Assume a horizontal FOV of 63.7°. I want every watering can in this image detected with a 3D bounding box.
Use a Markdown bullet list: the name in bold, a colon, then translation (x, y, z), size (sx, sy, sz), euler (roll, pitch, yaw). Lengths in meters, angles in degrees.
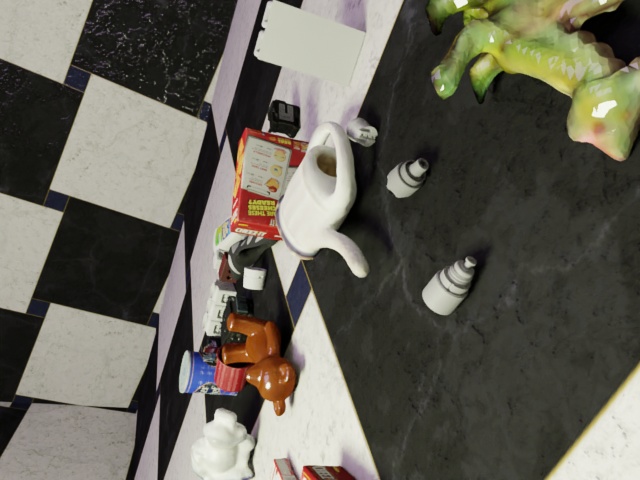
- **watering can**: translation (0.003, -0.044, 0.874), size (0.219, 0.104, 0.356), euler (124, 149, -45)

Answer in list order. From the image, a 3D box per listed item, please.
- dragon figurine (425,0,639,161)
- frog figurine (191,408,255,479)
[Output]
- **dragon figurine**: translation (0.225, -0.260, 0.495), size (0.240, 0.121, 0.416), euler (-17, 64, 46)
- **frog figurine**: translation (-0.210, 0.436, 1.101), size (0.123, 0.137, 0.160), euler (-1, -98, -84)
